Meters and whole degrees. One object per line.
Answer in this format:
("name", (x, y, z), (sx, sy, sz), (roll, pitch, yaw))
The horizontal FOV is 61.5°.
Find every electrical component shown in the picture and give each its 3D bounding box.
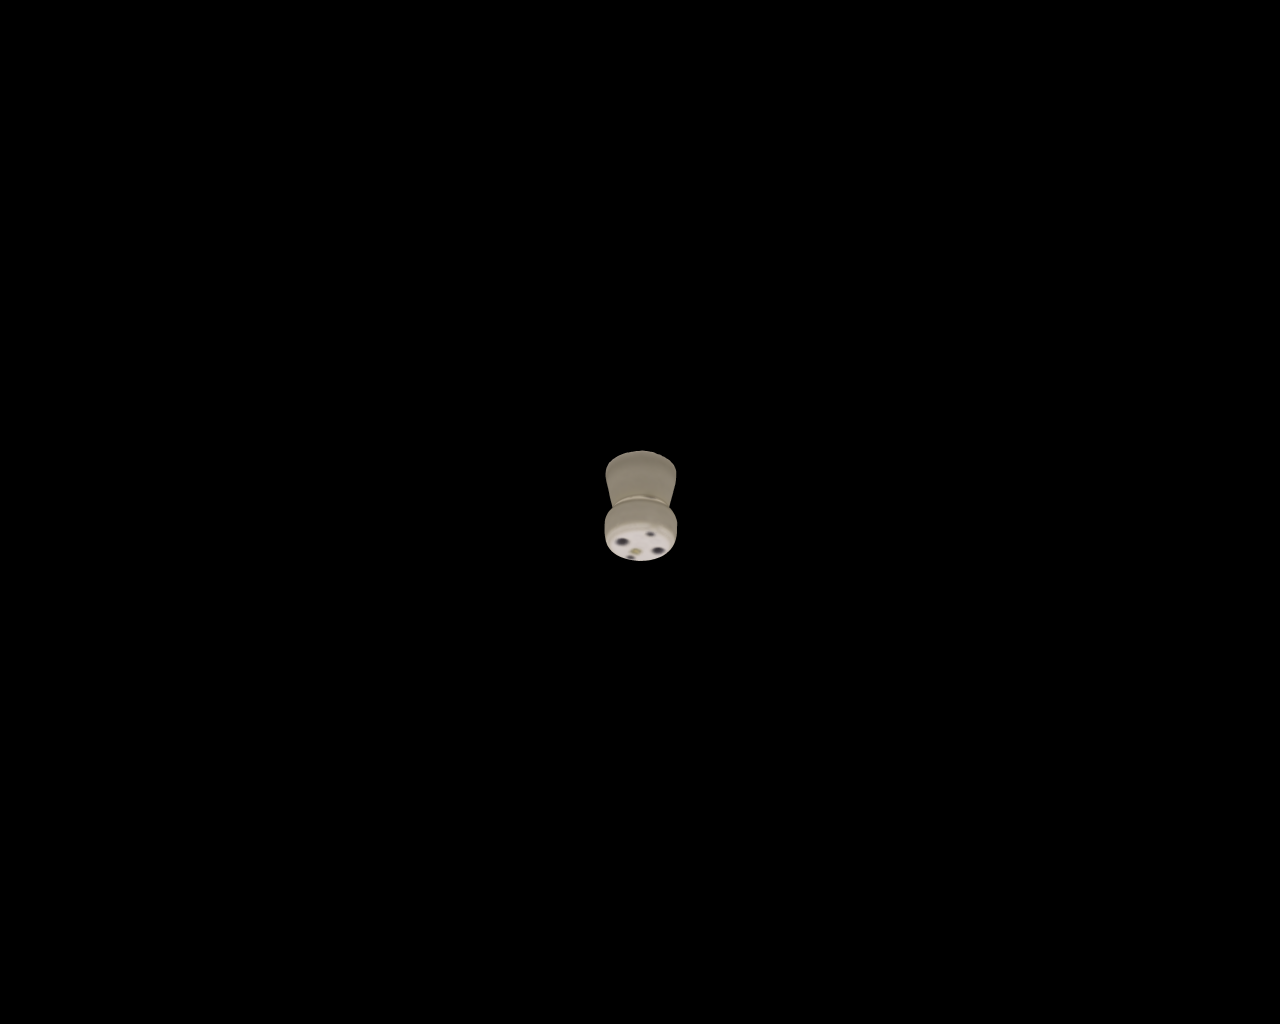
("electrical component", (0.001, -0.003, 0.650), (0.045, 0.055, 0.044), (0, -33, 0))
